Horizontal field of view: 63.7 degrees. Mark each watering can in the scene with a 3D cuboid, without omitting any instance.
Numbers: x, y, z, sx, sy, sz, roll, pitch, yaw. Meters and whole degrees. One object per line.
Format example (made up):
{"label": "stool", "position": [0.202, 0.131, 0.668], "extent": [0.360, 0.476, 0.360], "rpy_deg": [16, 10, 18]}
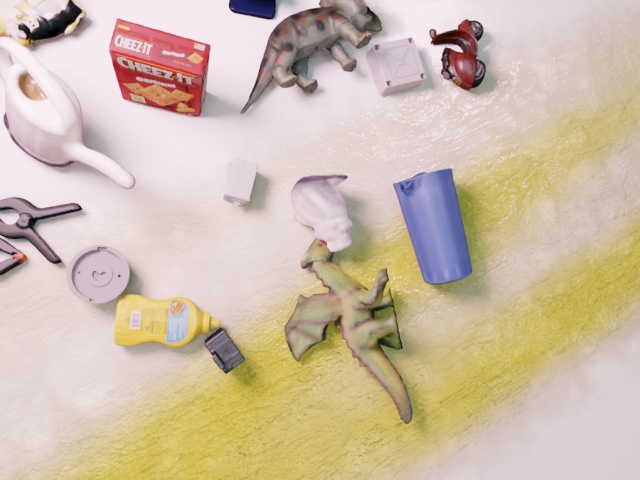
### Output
{"label": "watering can", "position": [-0.468, -0.195, 0.924], "extent": [0.106, 0.221, 0.347], "rpy_deg": [-41, 94, -33]}

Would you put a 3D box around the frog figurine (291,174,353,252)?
{"label": "frog figurine", "position": [0.003, -0.054, 1.069], "extent": [0.123, 0.137, 0.160], "rpy_deg": [3, 82, -51]}

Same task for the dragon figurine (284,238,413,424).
{"label": "dragon figurine", "position": [0.049, 0.190, 1.076], "extent": [0.243, 0.121, 0.413], "rpy_deg": [-9, 82, 2]}
